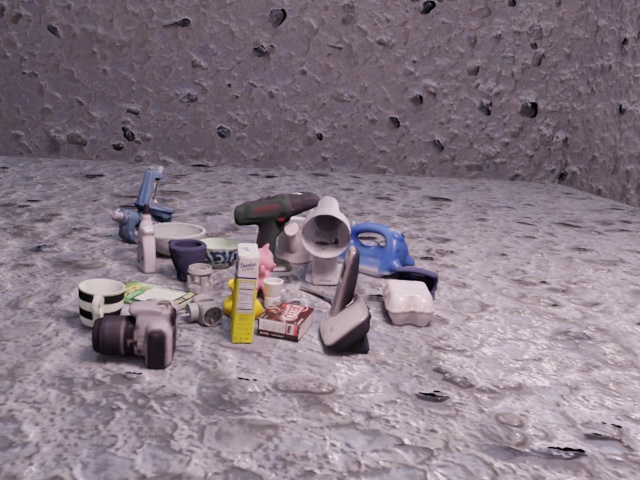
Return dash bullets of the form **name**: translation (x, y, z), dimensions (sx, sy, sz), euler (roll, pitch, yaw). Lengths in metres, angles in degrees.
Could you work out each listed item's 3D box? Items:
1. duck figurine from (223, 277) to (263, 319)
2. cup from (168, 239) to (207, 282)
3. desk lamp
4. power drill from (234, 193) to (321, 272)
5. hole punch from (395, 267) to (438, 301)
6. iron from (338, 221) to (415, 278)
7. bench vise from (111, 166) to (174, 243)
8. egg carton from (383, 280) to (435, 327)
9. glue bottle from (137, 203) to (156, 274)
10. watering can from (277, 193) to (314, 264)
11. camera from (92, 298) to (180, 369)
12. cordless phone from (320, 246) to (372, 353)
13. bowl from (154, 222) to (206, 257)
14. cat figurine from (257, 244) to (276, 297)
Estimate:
- **duck figurine**: translation (-0.163, 0.118, 1.223), dimensions (0.078, 0.086, 0.104), euler (-10, 20, -42)
- **cup**: translation (-0.335, 0.050, 1.412), dimensions (0.117, 0.095, 0.092), euler (15, 18, 36)
- **desk lamp**: translation (0.013, 0.005, 1.448), dimensions (0.118, 0.213, 0.203), euler (4, 15, 0)
- **power drill**: translation (-0.115, -0.024, 1.531), dimensions (0.230, 0.208, 0.075), euler (0, 15, -15)
- **hole punch**: translation (0.232, 0.099, 1.394), dimensions (0.108, 0.091, 0.101), euler (8, 15, 13)
- **iron**: translation (0.134, 0.012, 1.598), dimensions (0.257, 0.141, 0.119), euler (14, 18, 32)
- **bench vise**: translation (-0.515, -0.107, 1.706), dimensions (0.121, 0.220, 0.208), euler (8, 15, 15)
- **egg carton**: translation (0.195, 0.138, 1.282), dimensions (0.107, 0.069, 0.150), euler (4, 15, -2)
- **glue bottle**: translation (-0.437, -0.007, 1.445), dimensions (0.037, 0.173, 0.077), euler (-5, 17, -31)
- **watering can**: translation (-0.066, -0.035, 1.615), dimensions (0.101, 0.194, 0.172), euler (0, 15, -16)
- **camera**: translation (-0.324, 0.153, 1.016), dimensions (0.137, 0.101, 0.143), euler (2, 15, -9)
- **cordless phone**: translation (0.053, 0.113, 1.109), dimensions (0.094, 0.185, 0.147), euler (2, 15, -9)
- **bowl**: translation (-0.404, 0.005, 1.602), dimensions (0.167, 0.075, 0.167), euler (4, 15, -1)
- **cat figurine**: translation (-0.138, 0.068, 1.355), dimensions (0.067, 0.118, 0.127), euler (3, 15, -6)
